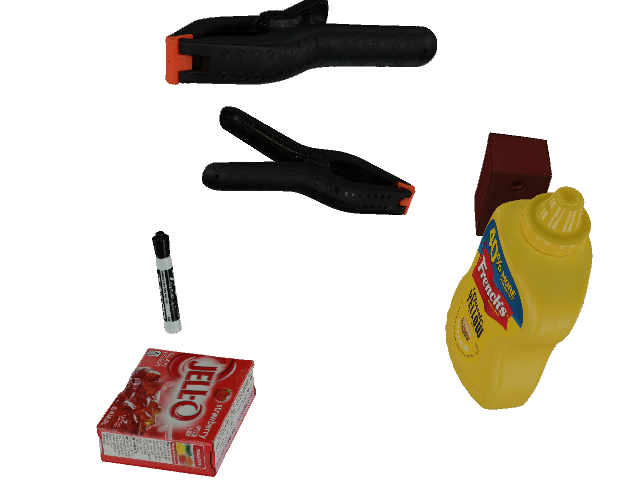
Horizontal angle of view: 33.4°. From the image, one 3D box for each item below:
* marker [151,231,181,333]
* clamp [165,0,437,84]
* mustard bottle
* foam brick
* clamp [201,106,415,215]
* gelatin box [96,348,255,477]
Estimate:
[{"bbox_3d":[-0.171,0.046,1.189,0.020,0.121,0.020,-4,23,1],"label":"marker"},{"bbox_3d":[-0.026,-0.127,0.668,0.171,0.039,0.120,-9,21,-30],"label":"clamp"},{"bbox_3d":[0.134,0.029,0.705,0.058,0.096,0.192,-2,-34,-12],"label":"mustard bottle"},{"bbox_3d":[0.168,-0.047,0.937,0.053,0.078,0.051,6,44,0],"label":"foam brick"},{"bbox_3d":[-0.013,-0.063,1.022,0.210,0.036,0.164,19,28,-1],"label":"clamp"},{"bbox_3d":[-0.087,0.104,0.662,0.073,0.030,0.089,5,29,13],"label":"gelatin box"}]
